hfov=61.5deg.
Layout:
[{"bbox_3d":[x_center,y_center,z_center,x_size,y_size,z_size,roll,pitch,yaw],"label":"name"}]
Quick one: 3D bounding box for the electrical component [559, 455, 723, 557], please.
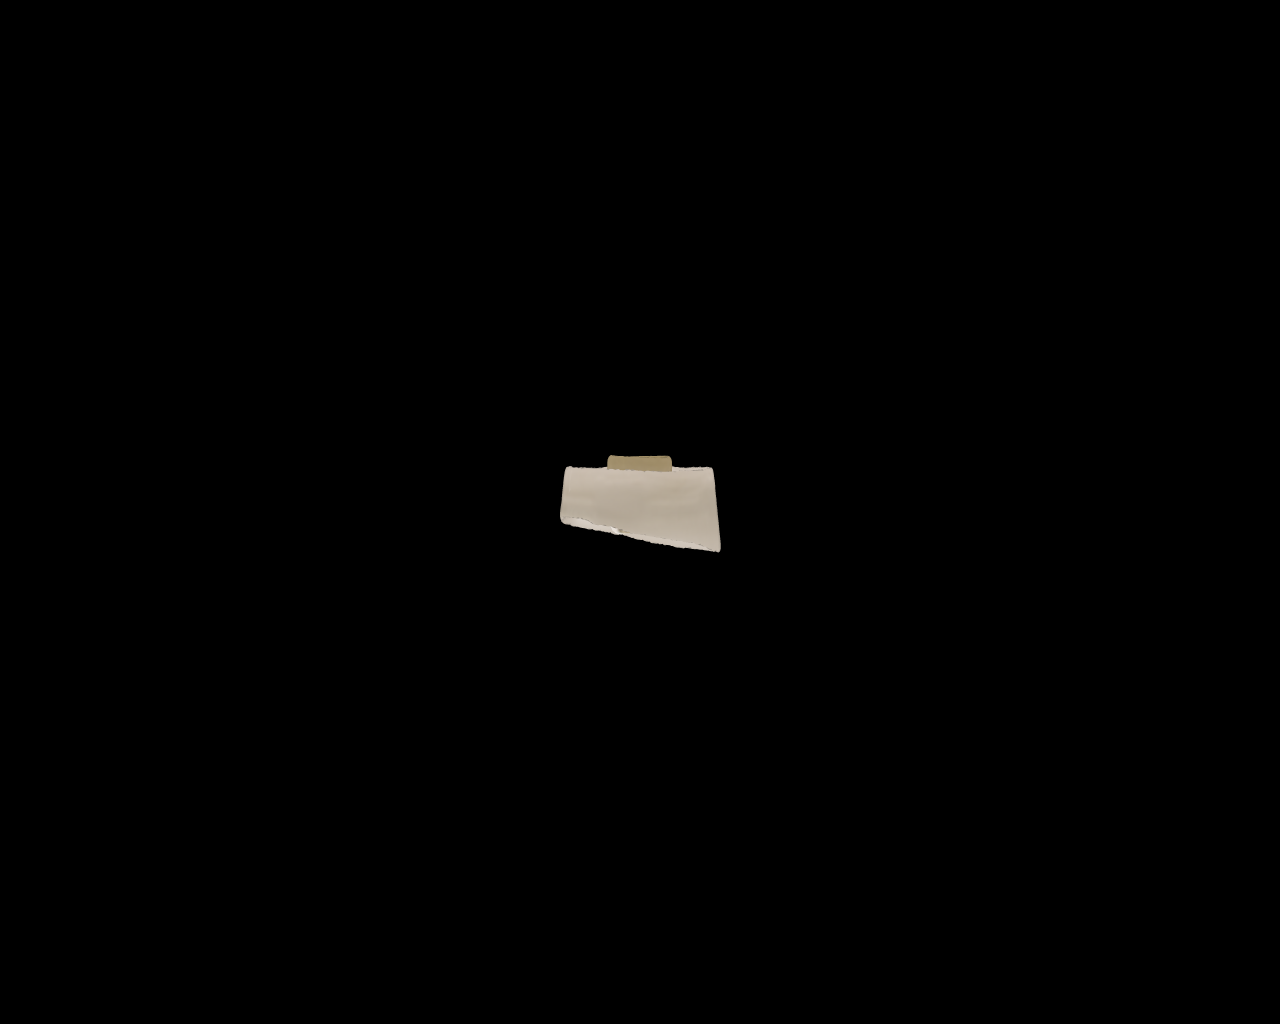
[{"bbox_3d":[0.001,-0.003,0.650,0.099,0.064,0.099,0,3,0],"label":"electrical component"}]
